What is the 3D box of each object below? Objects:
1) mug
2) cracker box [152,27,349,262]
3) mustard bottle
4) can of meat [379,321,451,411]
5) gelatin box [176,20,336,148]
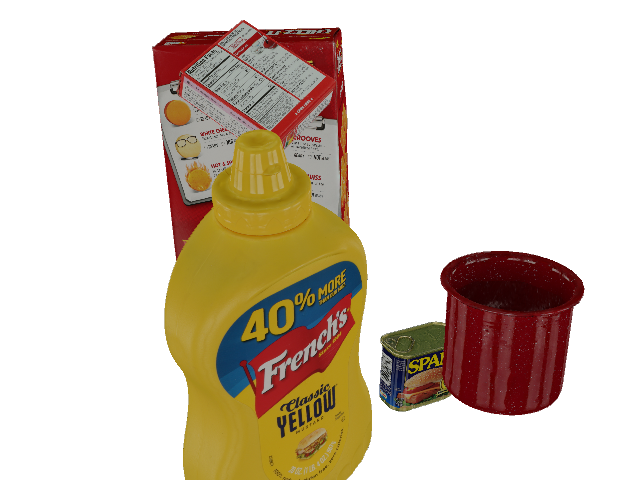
[{"bbox_3d":[0.123,0.058,0.724,0.093,0.081,0.117,-1,25,-4],"label":"mug"},{"bbox_3d":[-0.058,-0.084,0.988,0.164,0.214,0.072,0,23,7],"label":"cracker box"},{"bbox_3d":[-0.022,0.038,0.475,0.096,0.192,0.058,-25,40,-29],"label":"mustard bottle"},{"bbox_3d":[0.123,0.158,1.332,0.101,0.084,0.058,-12,29,-28],"label":"can of meat"},{"bbox_3d":[-0.046,-0.108,0.762,0.089,0.073,0.030,35,-33,11],"label":"gelatin box"}]
